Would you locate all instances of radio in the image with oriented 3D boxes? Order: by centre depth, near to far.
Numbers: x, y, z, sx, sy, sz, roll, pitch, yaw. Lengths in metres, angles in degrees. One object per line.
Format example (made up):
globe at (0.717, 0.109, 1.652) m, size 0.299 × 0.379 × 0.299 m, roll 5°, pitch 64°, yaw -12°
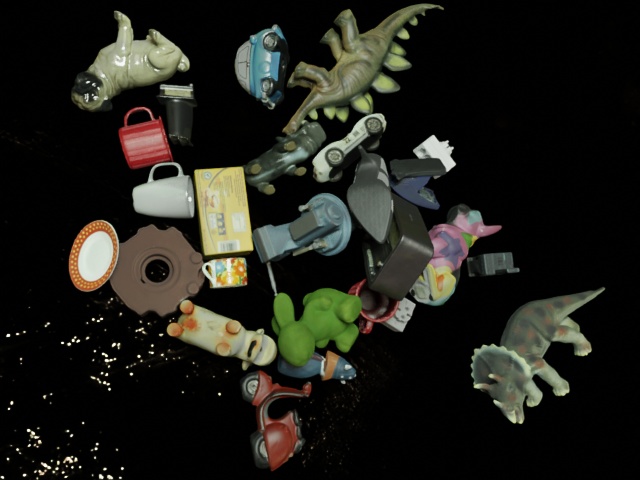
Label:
radio at (0.144, 0.010, 1.044) m, size 0.073 × 0.230 × 0.131 m, roll 26°, pitch 113°, yaw -10°

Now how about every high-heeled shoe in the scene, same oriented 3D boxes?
high-heeled shoe at (0.112, -0.079, 1.078) m, size 0.086 × 0.145 × 0.249 m, roll -14°, pitch 61°, yaw 16°

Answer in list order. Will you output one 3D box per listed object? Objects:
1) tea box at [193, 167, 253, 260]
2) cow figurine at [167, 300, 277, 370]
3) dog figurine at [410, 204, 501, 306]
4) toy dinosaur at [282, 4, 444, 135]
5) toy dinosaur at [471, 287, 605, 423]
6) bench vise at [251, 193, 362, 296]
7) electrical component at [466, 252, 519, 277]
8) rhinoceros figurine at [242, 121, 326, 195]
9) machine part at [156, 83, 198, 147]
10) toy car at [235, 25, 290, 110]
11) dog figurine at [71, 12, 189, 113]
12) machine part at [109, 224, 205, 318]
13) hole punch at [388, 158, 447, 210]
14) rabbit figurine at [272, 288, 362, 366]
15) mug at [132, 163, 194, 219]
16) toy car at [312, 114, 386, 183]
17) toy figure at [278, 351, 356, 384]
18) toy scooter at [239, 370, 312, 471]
tea box at (-0.191, -0.052, 1.054) m, size 0.098 × 0.068 × 0.169 m, roll -4°, pitch 81°, yaw -16°
cow figurine at (-0.174, 0.184, 1.003) m, size 0.195 × 0.127 × 0.085 m, roll 20°, pitch 76°, yaw 4°
dog figurine at (0.287, 0.027, 1.150) m, size 0.219 × 0.108 × 0.191 m, roll -16°, pitch 84°, yaw -19°
toy dinosaur at (0.088, -0.388, 1.172) m, size 0.198 × 0.105 × 0.471 m, roll 41°, pitch 82°, yaw -13°
toy dinosaur at (0.463, 0.215, 1.163) m, size 0.192 × 0.131 × 0.405 m, roll 38°, pitch 67°, yaw -6°
bench vise at (-0.007, -0.013, 1.060) m, size 0.240 × 0.223 × 0.129 m, roll -11°, pitch 64°, yaw -48°
electrical component at (0.378, 0.053, 1.161) m, size 0.075 × 0.119 × 0.047 m, roll -4°, pitch 82°, yaw -13°
rhinoceros figurine at (-0.069, -0.169, 1.091) m, size 0.190 × 0.112 × 0.073 m, roll -36°, pitch 113°, yaw -4°
machine part at (-0.284, -0.252, 1.077) m, size 0.084 × 0.039 × 0.139 m, roll -2°, pitch 72°, yaw -24°
toy car at (-0.123, -0.357, 1.116) m, size 0.103 × 0.109 × 0.161 m, roll 7°, pitch 90°, yaw 10°
dog figurine at (-0.369, -0.313, 1.047) m, size 0.172 × 0.121 × 0.190 m, roll 24°, pitch 89°, yaw -5°
machine part at (-0.307, 0.059, 1.012) m, size 0.179 × 0.056 × 0.179 m, roll 2°, pitch 80°, yaw -13°
hole punch at (0.203, -0.121, 1.144) m, size 0.116 × 0.142 × 0.092 m, roll 1°, pitch 116°, yaw 4°
rabbit figurine at (-0.022, 0.160, 1.017) m, size 0.159 × 0.121 × 0.170 m, roll 30°, pitch 42°, yaw 23°
mug at (-0.300, -0.090, 1.022) m, size 0.107 × 0.081 × 0.109 m, roll -6°, pitch 106°, yaw -6°
toy car at (0.065, -0.195, 1.141) m, size 0.202 × 0.073 × 0.056 m, roll -41°, pitch 71°, yaw -17°
toy figure at (-0.004, 0.245, 1.056) m, size 0.154 × 0.064 × 0.058 m, roll 9°, pitch 66°, yaw -12°
toy scooter at (-0.073, 0.333, 1.018) m, size 0.135 × 0.075 × 0.184 m, roll -9°, pitch 79°, yaw -15°
